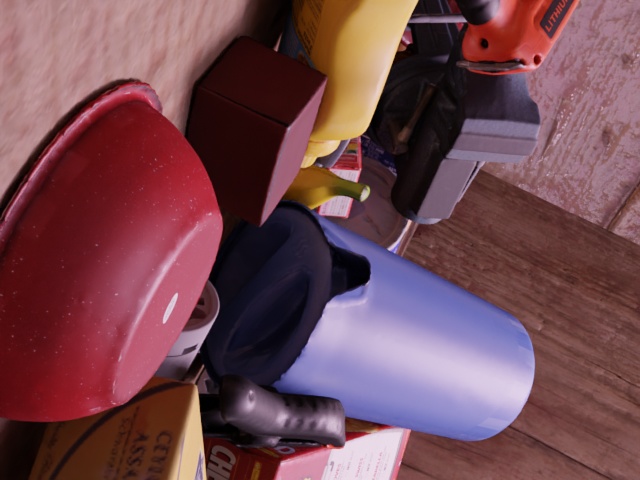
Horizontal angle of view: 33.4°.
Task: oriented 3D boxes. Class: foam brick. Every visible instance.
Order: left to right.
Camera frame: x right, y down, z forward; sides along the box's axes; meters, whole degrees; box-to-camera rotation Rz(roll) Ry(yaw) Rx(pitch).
[{"bbox_3d":[-0.036,-0.057,0.563,0.051,0.053,0.078,-57,172,-41],"label":"foam brick"}]

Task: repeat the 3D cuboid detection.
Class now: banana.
[{"bbox_3d":[-0.019,-0.012,0.792,0.037,0.069,0.198,-49,176,-21],"label":"banana"}]

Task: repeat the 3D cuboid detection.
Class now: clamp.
[{"bbox_3d":[-0.036,0.103,0.626,0.120,0.171,0.039,-9,-105,48],"label":"clamp"}]

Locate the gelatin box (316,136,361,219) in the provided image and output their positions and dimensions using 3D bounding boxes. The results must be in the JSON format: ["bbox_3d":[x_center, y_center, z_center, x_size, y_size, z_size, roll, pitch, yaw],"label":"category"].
[{"bbox_3d":[0.015,-0.069,0.873,0.089,0.030,0.073,102,-10,-64],"label":"gelatin box"}]

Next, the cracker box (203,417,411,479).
[{"bbox_3d":[-0.022,0.208,0.788,0.213,0.072,0.164,2,105,-61],"label":"cracker box"}]

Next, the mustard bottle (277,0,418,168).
[{"bbox_3d":[0.010,-0.113,0.589,0.192,0.058,0.096,110,-30,-46],"label":"mustard bottle"}]

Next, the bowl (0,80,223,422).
[{"bbox_3d":[-0.087,0.017,0.453,0.162,0.055,0.162,-62,173,-13],"label":"bowl"}]

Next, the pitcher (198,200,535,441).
[{"bbox_3d":[0.035,0.073,0.775,0.242,0.149,0.145,23,102,-38],"label":"pitcher"}]

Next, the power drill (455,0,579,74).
[{"bbox_3d":[0.107,-0.213,0.665,0.184,0.057,0.187,-55,131,-24],"label":"power drill"}]

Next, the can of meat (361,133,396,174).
[{"bbox_3d":[0.057,-0.087,1.000,0.057,0.084,0.102,-65,173,11],"label":"can of meat"}]

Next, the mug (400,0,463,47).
[{"bbox_3d":[0.131,-0.220,1.000,0.117,0.093,0.081,2,-113,65],"label":"mug"}]

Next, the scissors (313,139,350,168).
[{"bbox_3d":[-0.006,-0.053,0.788,0.202,0.016,0.096,-56,-171,39],"label":"scissors"}]

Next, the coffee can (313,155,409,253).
[{"bbox_3d":[0.020,-0.001,0.972,0.102,0.103,0.140,-60,172,-24],"label":"coffee can"}]

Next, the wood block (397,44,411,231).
[{"bbox_3d":[0.096,-0.121,1.146,0.206,0.090,0.090,-64,172,2],"label":"wood block"}]
